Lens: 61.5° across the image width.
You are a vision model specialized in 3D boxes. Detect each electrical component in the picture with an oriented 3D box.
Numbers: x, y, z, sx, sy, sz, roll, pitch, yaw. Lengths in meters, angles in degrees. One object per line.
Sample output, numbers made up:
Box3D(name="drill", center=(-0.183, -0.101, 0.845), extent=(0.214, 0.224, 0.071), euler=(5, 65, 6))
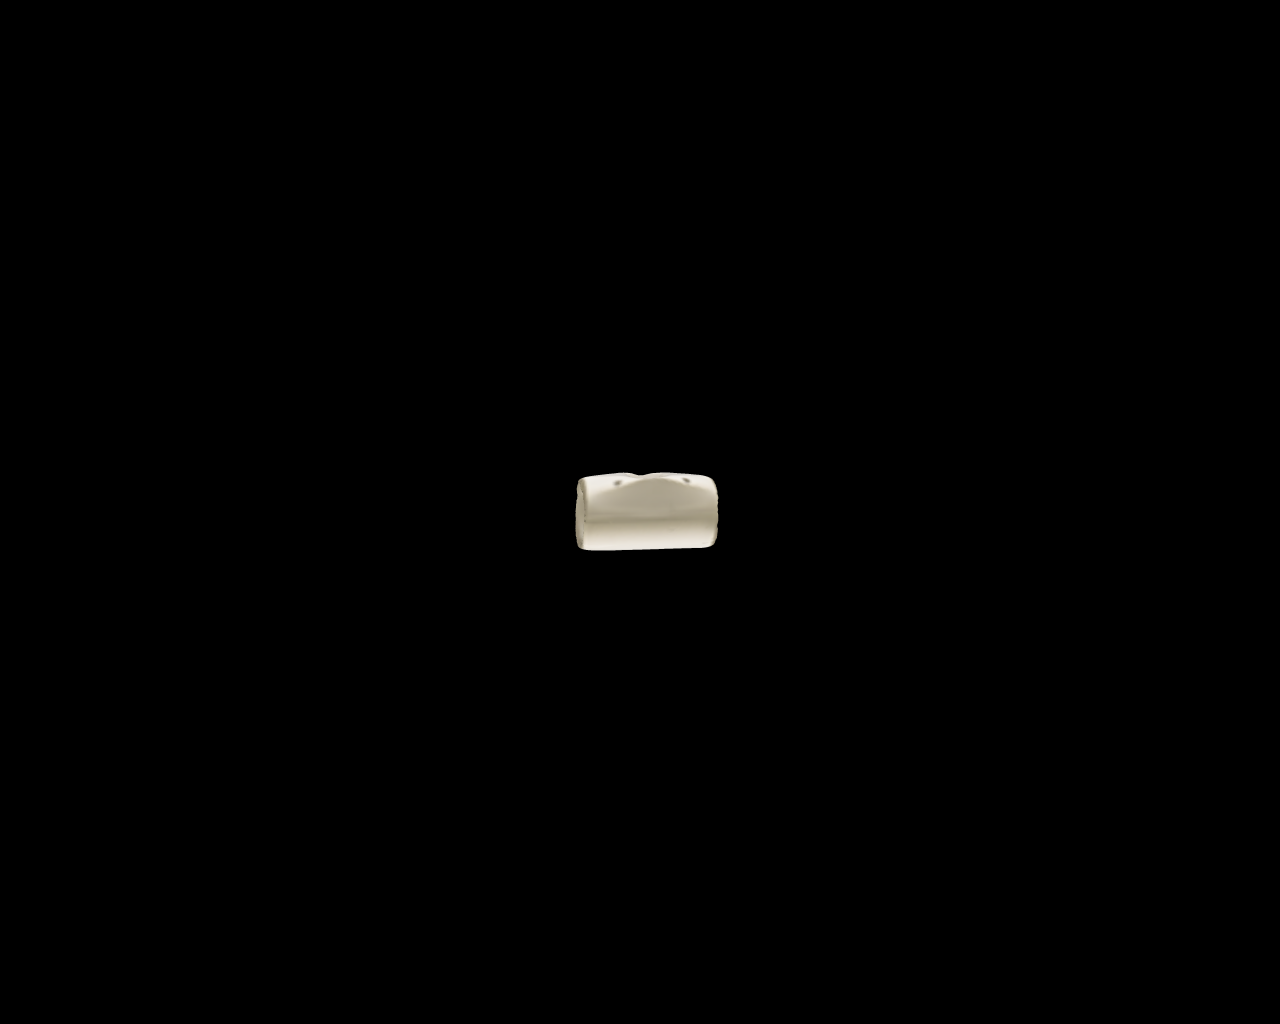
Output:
Box3D(name="electrical component", center=(0.001, -0.003, 0.650), extent=(0.077, 0.043, 0.079), euler=(-1, 8, -9))
